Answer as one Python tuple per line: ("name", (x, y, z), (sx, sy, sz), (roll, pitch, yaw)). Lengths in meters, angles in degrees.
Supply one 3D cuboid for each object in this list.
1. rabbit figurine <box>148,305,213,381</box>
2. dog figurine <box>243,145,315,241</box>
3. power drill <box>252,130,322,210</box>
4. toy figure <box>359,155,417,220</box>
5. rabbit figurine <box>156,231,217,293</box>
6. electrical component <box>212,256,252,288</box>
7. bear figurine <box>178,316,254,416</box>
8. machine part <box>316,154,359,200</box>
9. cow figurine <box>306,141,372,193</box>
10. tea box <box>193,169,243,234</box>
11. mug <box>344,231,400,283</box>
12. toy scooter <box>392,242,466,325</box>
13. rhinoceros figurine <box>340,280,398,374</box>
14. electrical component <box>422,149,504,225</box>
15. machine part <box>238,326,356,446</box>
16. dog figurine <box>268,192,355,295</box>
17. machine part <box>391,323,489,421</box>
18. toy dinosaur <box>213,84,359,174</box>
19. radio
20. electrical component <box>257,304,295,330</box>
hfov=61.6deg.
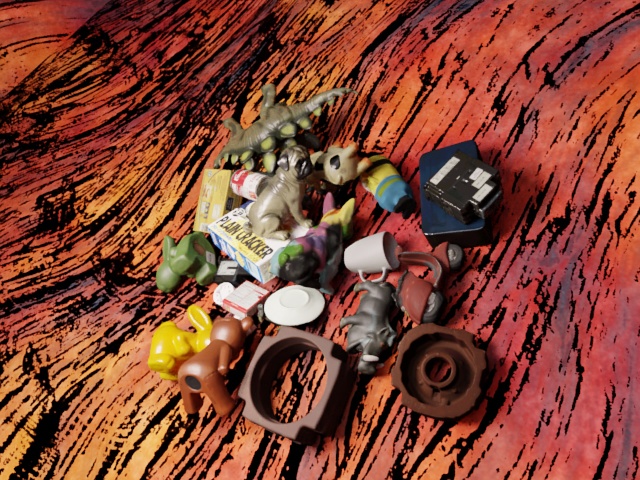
("rabbit figurine", (-0.285, 0.239, 1.228), (0.173, 0.121, 0.162), (-5, 48, 10))
("dog figurine", (-0.097, -0.109, 1.190), (0.172, 0.190, 0.121), (-29, 44, -30))
("power drill", (-0.073, -0.180, 1.387), (0.232, 0.086, 0.207), (14, 76, 37))
("toy figure", (0.157, -0.122, 1.217), (0.089, 0.082, 0.180), (-32, 45, -7))
("rabbit figurine", (-0.362, 0.057, 1.367), (0.170, 0.121, 0.159), (-36, 51, 24))
("electrical component", (-0.199, 0.076, 1.305), (0.119, 0.047, 0.075), (-4, 59, 26))
("bear figurine", (-0.209, 0.251, 1.121), (0.120, 0.131, 0.196), (-6, 22, 23))
("machine part", (0.051, -0.161, 1.327), (0.084, 0.039, 0.139), (23, 75, 46))
("cow figurine", (0.021, -0.165, 1.243), (0.127, 0.085, 0.195), (-43, 24, -10))
("tea box", (-0.262, -0.096, 1.404), (0.098, 0.068, 0.169), (10, 86, 33))
("mug", (0.108, 0.044, 1.145), (0.107, 0.080, 0.109), (-15, 62, 34))
("toy scooter", (0.196, 0.074, 1.063), (0.135, 0.075, 0.184), (19, 69, 22))
("rhinoceros figurine", (0.103, 0.172, 1.070), (0.112, 0.073, 0.190), (7, 62, 20))
("electrical component", (0.287, -0.099, 1.050), (0.115, 0.058, 0.134), (-45, 52, -3))
("machine part", (-0.045, 0.286, 1.065), (0.201, 0.087, 0.201), (10, 68, 34))
("dog figurine", (-0.002, -0.004, 1.173), (0.109, 0.191, 0.219), (16, 85, 42))
("machine part", (0.217, 0.238, 0.970), (0.179, 0.056, 0.179), (-13, 56, 21))
("toy dinosaur", (-0.111, -0.284, 1.360), (0.471, 0.105, 0.199), (-31, 57, 27))
("radio", (0.282, -0.093, 1.134), (0.131, 0.073, 0.229), (-11, 55, 23))
("electrical component", (-0.089, 0.162, 1.192), (0.102, 0.045, 0.078), (19, 73, 36))
